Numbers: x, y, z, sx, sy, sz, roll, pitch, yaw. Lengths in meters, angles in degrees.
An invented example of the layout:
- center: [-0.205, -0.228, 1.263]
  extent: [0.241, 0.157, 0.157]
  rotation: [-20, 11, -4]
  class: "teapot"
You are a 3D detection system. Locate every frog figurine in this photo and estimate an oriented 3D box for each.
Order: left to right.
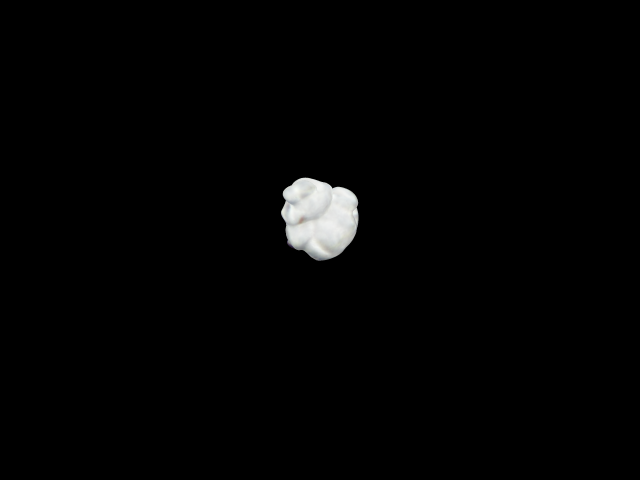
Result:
- center: [0.003, -0.043, 0.850]
  extent: [0.138, 0.124, 0.156]
  rotation: [-29, -22, -13]
  class: "frog figurine"
